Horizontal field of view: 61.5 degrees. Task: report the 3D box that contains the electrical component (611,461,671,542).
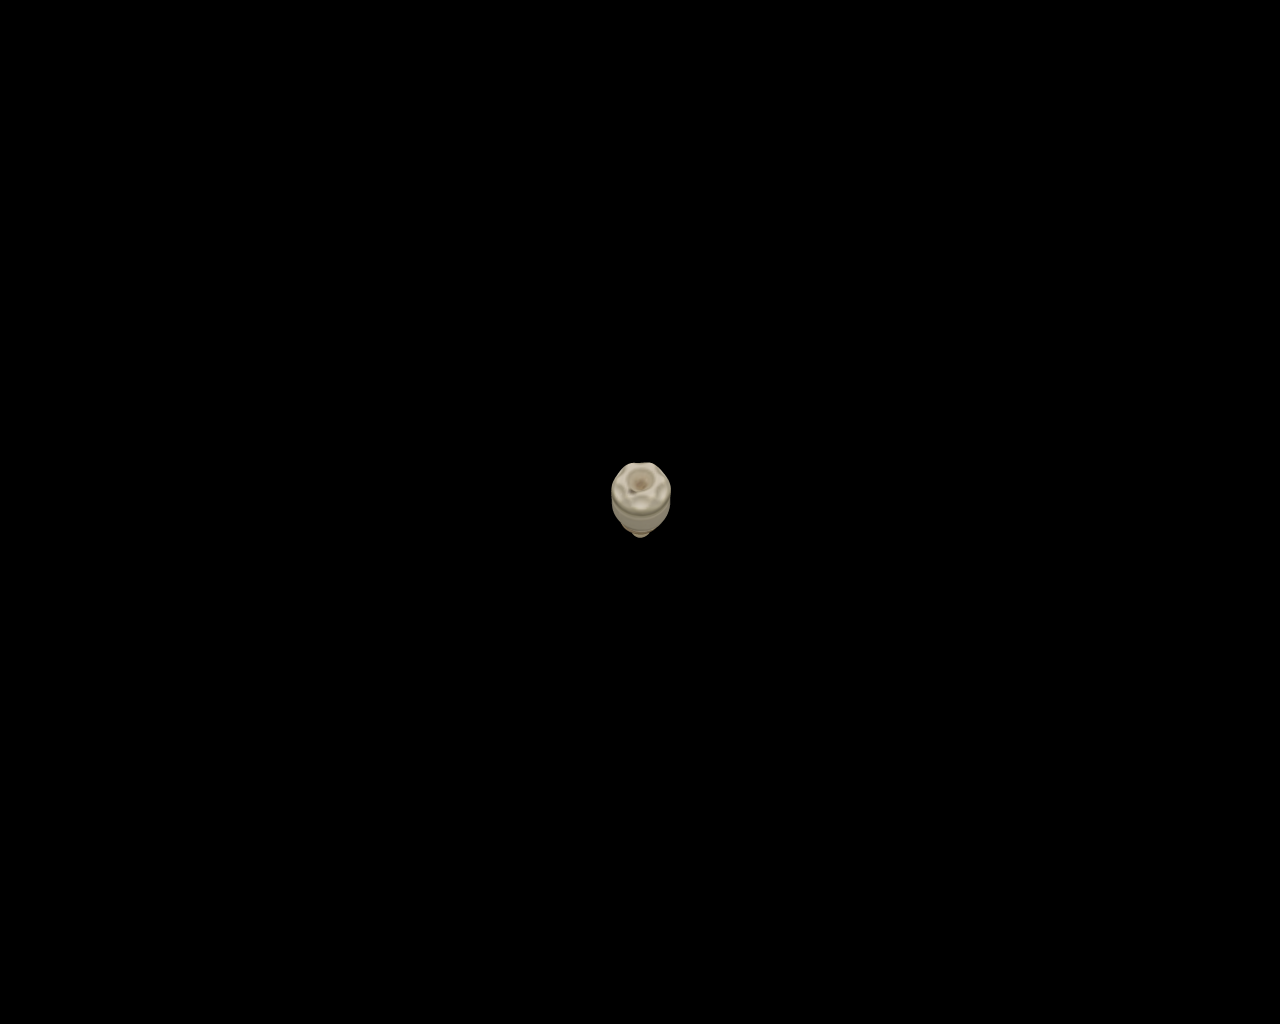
[{"bbox_3d":[0.001,-0.003,0.650,0.035,0.035,0.061,0,-33,0],"label":"electrical component"}]
